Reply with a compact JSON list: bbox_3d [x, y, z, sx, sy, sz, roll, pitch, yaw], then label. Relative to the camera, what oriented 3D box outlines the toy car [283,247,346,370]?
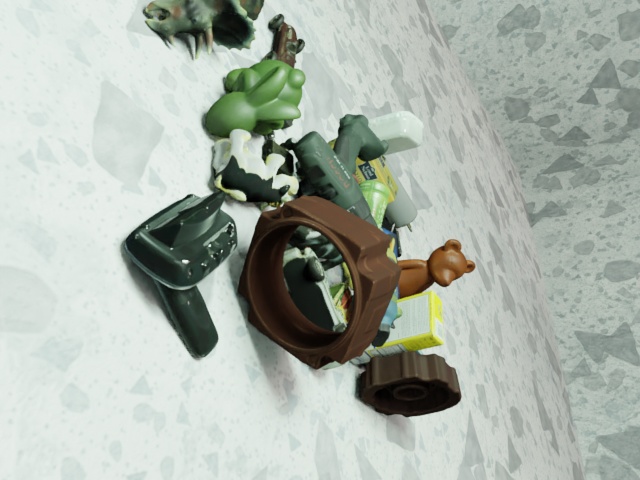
[{"bbox_3d":[-0.010,0.108,0.853,0.056,0.073,0.201,-33,101,-78],"label":"toy car"}]

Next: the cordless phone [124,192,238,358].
[{"bbox_3d":[-0.149,0.043,0.682,0.146,0.089,0.184,-51,128,-58],"label":"cordless phone"}]

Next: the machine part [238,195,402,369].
[{"bbox_3d":[-0.007,0.056,0.734,0.202,0.200,0.087,31,25,27],"label":"machine part"}]

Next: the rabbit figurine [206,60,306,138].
[{"bbox_3d":[-0.100,-0.211,0.860,0.170,0.159,0.121,-48,125,-42],"label":"rabbit figurine"}]

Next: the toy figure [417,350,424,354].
[{"bbox_3d":[0.166,0.215,1.069,0.155,0.058,0.064,-112,-156,-48],"label":"toy figure"}]

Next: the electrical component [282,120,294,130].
[{"bbox_3d":[-0.074,-0.244,1.030,0.063,0.021,0.094,56,31,-23],"label":"electrical component"}]

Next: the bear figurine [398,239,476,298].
[{"bbox_3d":[0.229,0.088,1.151,0.120,0.196,0.132,50,35,-36],"label":"bear figurine"}]

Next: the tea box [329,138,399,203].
[{"bbox_3d":[0.089,-0.150,1.169,0.169,0.098,0.068,58,30,-16],"label":"tea box"}]

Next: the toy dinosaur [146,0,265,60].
[{"bbox_3d":[-0.153,-0.437,0.934,0.405,0.131,0.192,-67,141,-57],"label":"toy dinosaur"}]

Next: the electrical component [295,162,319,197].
[{"bbox_3d":[0.006,-0.102,1.038,0.134,0.058,0.115,7,64,-58],"label":"electrical component"}]

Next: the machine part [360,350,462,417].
[{"bbox_3d":[0.161,0.258,0.958,0.179,0.179,0.056,44,36,-38],"label":"machine part"}]

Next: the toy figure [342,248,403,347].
[{"bbox_3d":[0.096,0.089,0.920,0.082,0.089,0.180,49,28,-37],"label":"toy figure"}]

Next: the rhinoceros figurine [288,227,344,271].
[{"bbox_3d":[-0.002,-0.003,0.908,0.190,0.112,0.073,34,46,-58],"label":"rhinoceros figurine"}]

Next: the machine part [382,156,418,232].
[{"bbox_3d":[0.165,-0.114,1.293,0.243,0.079,0.079,55,32,-26],"label":"machine part"}]

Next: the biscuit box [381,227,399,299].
[{"bbox_3d":[0.120,0.068,1.102,0.063,0.059,0.203,25,48,-25],"label":"biscuit box"}]

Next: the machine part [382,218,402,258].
[{"bbox_3d":[0.155,-0.015,1.255,0.138,0.039,0.084,39,46,-45],"label":"machine part"}]

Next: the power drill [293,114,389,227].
[{"bbox_3d":[0.059,-0.126,1.003,0.232,0.086,0.207,47,50,-18],"label":"power drill"}]

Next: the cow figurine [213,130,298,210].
[{"bbox_3d":[-0.096,-0.091,0.848,0.167,0.068,0.098,31,52,-43],"label":"cow figurine"}]

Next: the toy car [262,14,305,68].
[{"bbox_3d":[-0.069,-0.385,1.100,0.089,0.053,0.202,40,42,-37],"label":"toy car"}]

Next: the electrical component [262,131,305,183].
[{"bbox_3d":[-0.063,-0.143,0.959,0.078,0.045,0.102,41,40,-43],"label":"electrical component"}]
